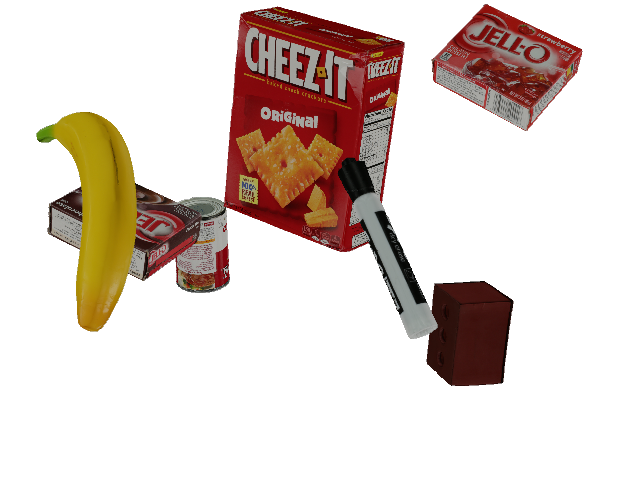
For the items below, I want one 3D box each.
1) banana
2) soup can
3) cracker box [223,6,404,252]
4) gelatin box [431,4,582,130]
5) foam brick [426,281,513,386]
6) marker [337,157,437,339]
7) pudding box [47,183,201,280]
[{"bbox_3d":[-0.155,-0.029,0.741,0.037,0.198,0.070,18,-54,-37],"label":"banana"},{"bbox_3d":[-0.148,0.005,1.325,0.068,0.102,0.068,0,25,0],"label":"soup can"},{"bbox_3d":[-0.013,-0.113,1.090,0.164,0.214,0.071,22,29,31],"label":"cracker box"},{"bbox_3d":[0.141,-0.134,0.813,0.089,0.073,0.030,33,-26,23],"label":"gelatin box"},{"bbox_3d":[0.127,0.079,0.917,0.051,0.078,0.053,-3,18,-20],"label":"foam brick"},{"bbox_3d":[0.039,0.002,0.652,0.020,0.121,0.020,-20,-19,-7],"label":"marker"},{"bbox_3d":[-0.181,-0.015,0.991,0.114,0.039,0.089,22,31,18],"label":"pudding box"}]
